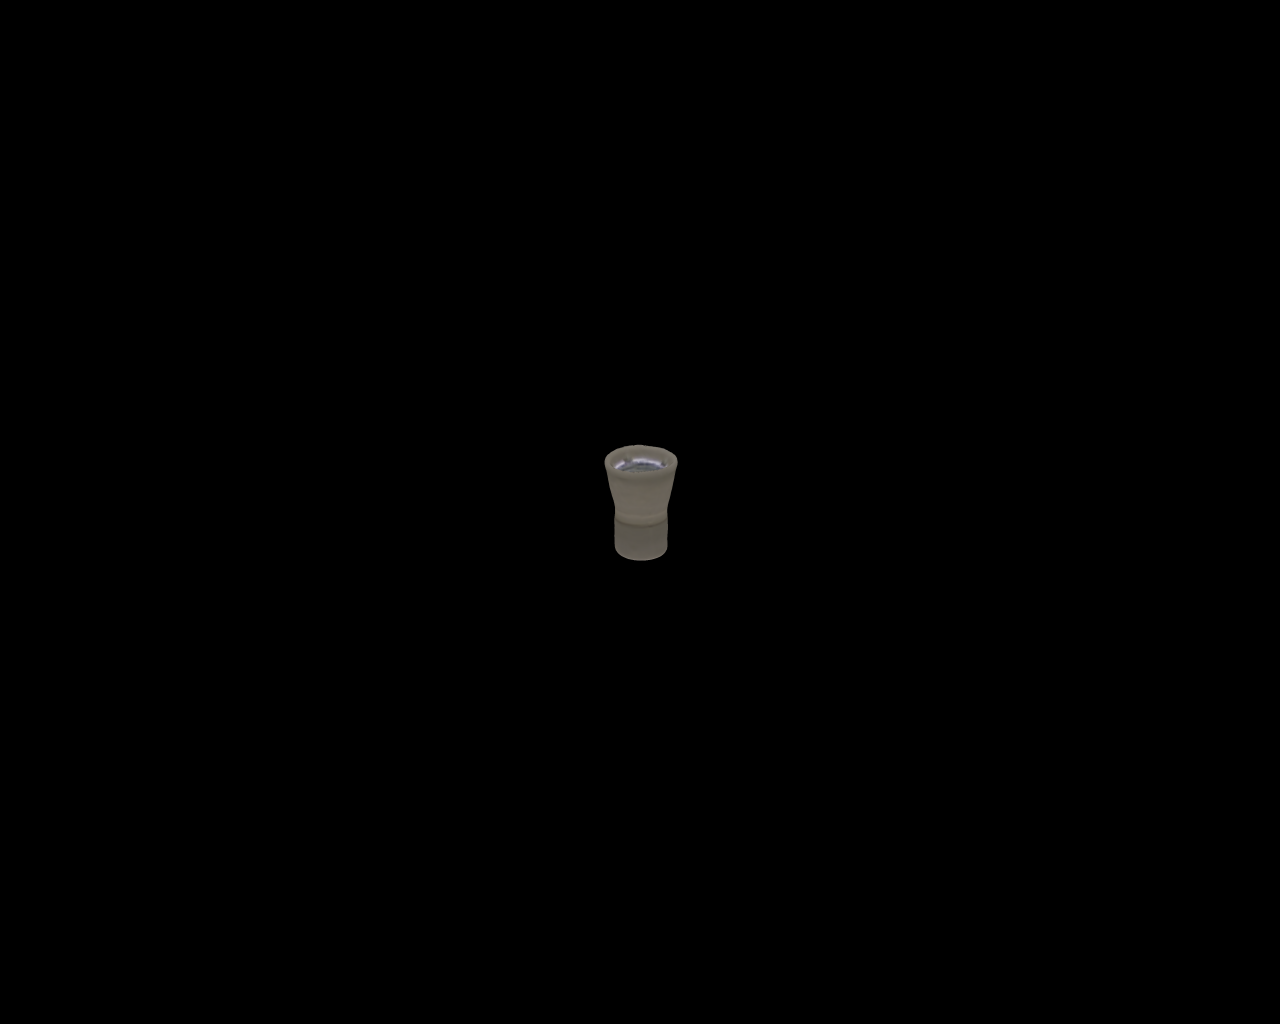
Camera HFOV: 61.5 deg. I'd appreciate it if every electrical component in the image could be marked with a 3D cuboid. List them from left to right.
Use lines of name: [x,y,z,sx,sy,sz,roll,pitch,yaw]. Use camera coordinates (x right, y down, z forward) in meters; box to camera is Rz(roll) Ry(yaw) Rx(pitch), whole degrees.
electrical component: [0.001,-0.003,0.650,0.044,0.065,0.044,0,24,0]
